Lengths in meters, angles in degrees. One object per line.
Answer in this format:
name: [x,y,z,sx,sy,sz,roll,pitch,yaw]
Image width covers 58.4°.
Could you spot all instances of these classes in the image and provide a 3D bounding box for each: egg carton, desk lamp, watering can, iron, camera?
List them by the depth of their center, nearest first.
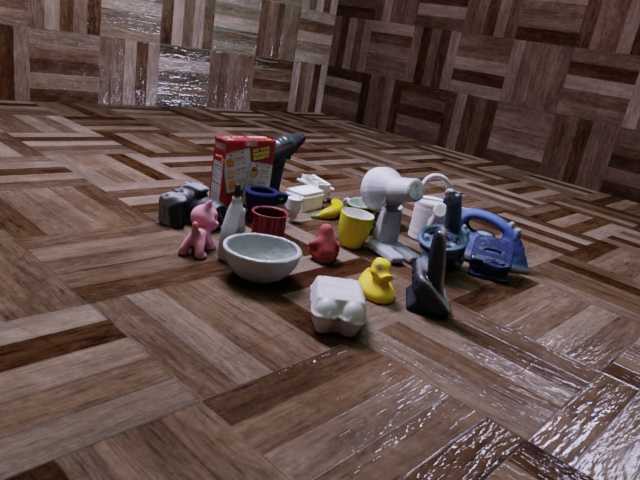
egg carton: [0.033,0.121,1.076,0.107,0.069,0.150,8,19,-6]
camera: [-0.312,-0.086,1.446,0.136,0.101,0.143,20,21,27]
desk lamp: [0.192,-0.072,1.486,0.118,0.213,0.202,-2,22,-31]
iron: [0.457,-0.012,1.557,0.257,0.141,0.119,19,21,25]
watering can: [0.324,-0.093,1.640,0.101,0.194,0.172,0,21,-26]

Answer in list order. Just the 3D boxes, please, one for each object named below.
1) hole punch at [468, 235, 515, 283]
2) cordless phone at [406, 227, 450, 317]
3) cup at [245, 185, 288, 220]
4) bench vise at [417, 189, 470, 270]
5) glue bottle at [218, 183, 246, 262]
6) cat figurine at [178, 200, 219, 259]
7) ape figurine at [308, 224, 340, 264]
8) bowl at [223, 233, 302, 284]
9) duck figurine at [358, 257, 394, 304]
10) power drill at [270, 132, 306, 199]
hole punch: [0.438,0.047,1.457,0.108,0.091,0.101,14,20,13]
cordless phone: [0.241,0.052,1.198,0.094,0.185,0.147,10,19,1]
cup: [-0.148,-0.091,1.552,0.118,0.095,0.091,4,20,-17]
bench vise: [0.312,-0.030,1.415,0.121,0.220,0.208,15,20,16]
glue bottle: [-0.190,-0.042,1.270,0.037,0.173,0.078,15,20,14]
cat figurine: [-0.267,-0.033,1.292,0.067,0.118,0.128,11,19,3]
ape figurine: [0.013,0.005,1.363,0.078,0.092,0.076,8,19,-6]
bowl: [-0.124,0.046,1.203,0.167,0.075,0.167,9,19,-3]
duck figurine: [0.124,0.078,1.220,0.078,0.086,0.104,1,21,-23]
power drill: [-0.124,-0.225,1.773,0.075,0.208,0.230,18,21,23]
